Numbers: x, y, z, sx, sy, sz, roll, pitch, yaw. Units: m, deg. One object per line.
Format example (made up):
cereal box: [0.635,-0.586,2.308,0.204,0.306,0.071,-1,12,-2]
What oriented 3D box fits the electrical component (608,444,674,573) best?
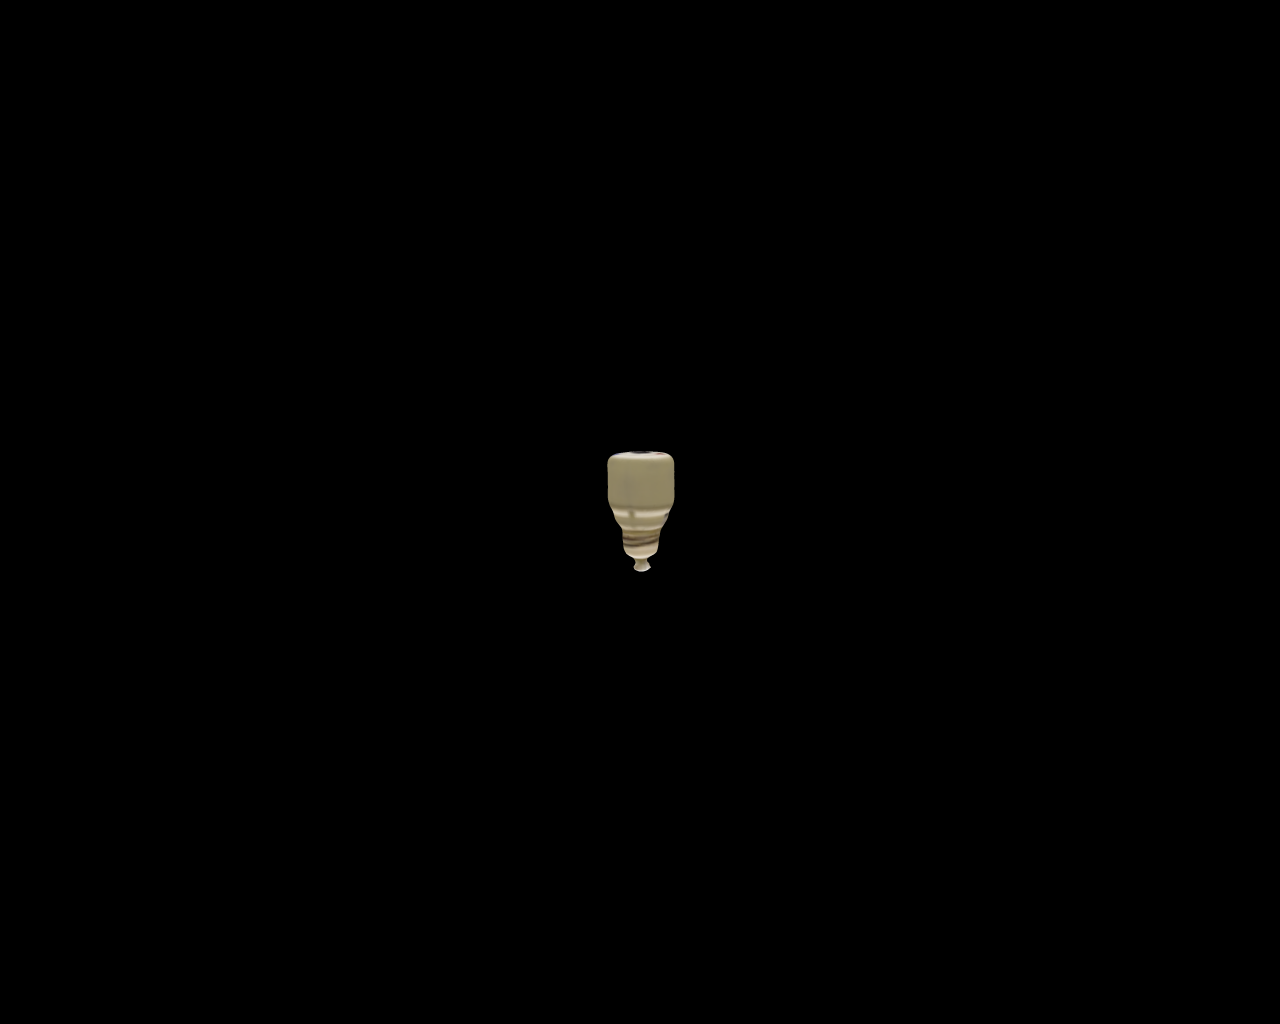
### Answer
electrical component: [0.001,-0.003,0.650,0.040,0.078,0.040,0,9,0]
